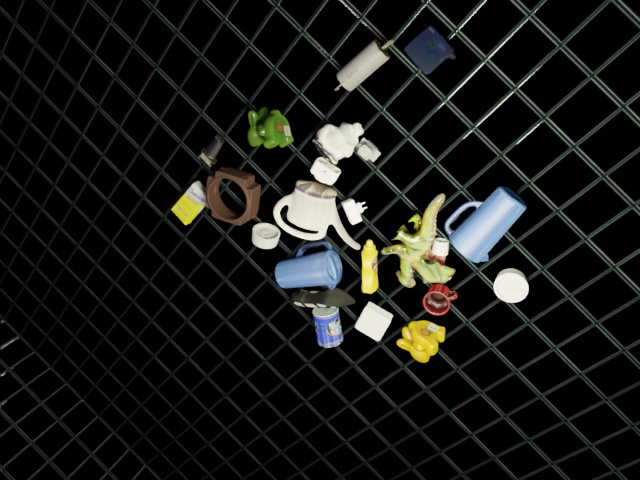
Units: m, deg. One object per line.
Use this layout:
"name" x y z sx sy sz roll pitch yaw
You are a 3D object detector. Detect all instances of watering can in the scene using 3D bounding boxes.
"watering can" 0.006 -0.095 1.879 0.348 0.106 0.220 16 113 0

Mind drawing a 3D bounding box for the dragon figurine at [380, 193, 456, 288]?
"dragon figurine" 0.361 0.037 1.740 0.243 0.124 0.402 46 139 3

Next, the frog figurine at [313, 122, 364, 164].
"frog figurine" 0.067 -0.349 1.768 0.160 0.121 0.138 -43 81 -6
